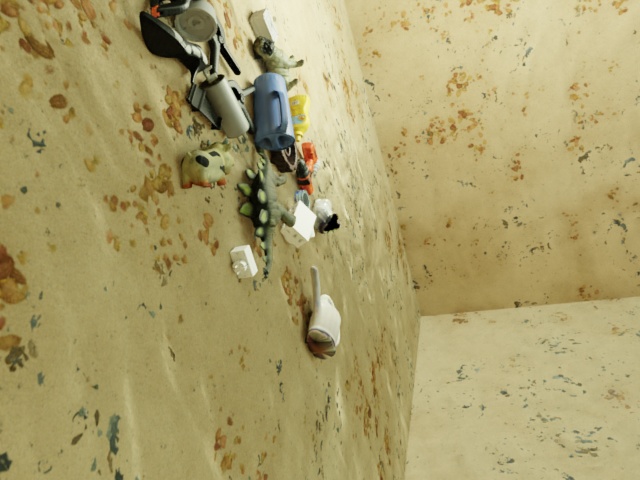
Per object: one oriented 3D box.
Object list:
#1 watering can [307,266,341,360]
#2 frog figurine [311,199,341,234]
[{"bbox_3d":[0.005,0.282,1.873,0.230,0.103,0.340,-74,149,-50],"label":"watering can"},{"bbox_3d":[0.006,-0.106,2.114,0.162,0.122,0.136,50,9,35],"label":"frog figurine"}]
